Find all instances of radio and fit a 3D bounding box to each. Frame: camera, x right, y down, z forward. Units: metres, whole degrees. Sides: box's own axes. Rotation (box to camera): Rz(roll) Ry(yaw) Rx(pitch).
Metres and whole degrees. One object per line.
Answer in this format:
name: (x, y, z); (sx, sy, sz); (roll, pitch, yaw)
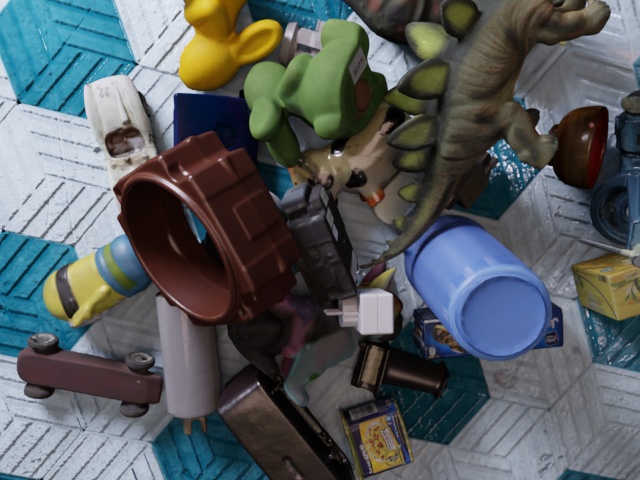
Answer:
radio: (-0.040, 0.274, 0.734); (0.073, 0.131, 0.229); (-36, 98, 0)

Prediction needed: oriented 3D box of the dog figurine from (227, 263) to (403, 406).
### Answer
dog figurine: (0.006, 0.098, 0.732); (0.191, 0.108, 0.219); (44, 88, -5)

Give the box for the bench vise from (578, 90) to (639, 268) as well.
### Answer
bench vise: (0.413, -0.064, 0.684); (0.129, 0.241, 0.223); (11, 131, 25)

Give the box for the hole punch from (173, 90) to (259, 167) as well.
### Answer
hole punch: (-0.138, -0.132, 0.703); (0.116, 0.092, 0.142); (-1, 93, -8)

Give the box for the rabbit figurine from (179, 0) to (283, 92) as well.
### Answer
rabbit figurine: (-0.131, -0.276, 0.687); (0.162, 0.122, 0.173); (6, 111, -14)

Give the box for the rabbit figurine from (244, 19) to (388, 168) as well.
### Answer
rabbit figurine: (-0.023, -0.169, 0.661); (0.170, 0.121, 0.159); (11, 72, 33)

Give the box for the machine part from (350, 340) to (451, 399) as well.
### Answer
machine part: (0.118, 0.192, 0.783); (0.139, 0.039, 0.084); (11, 88, -3)

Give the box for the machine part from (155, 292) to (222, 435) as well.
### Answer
machine part: (-0.178, 0.150, 0.737); (0.079, 0.079, 0.243); (-4, 96, -3)

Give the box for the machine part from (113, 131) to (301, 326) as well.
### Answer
machine part: (-0.134, -0.004, 0.608); (0.087, 0.202, 0.200); (-38, 106, -38)

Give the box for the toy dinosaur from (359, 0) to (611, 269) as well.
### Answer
toy dinosaur: (0.178, -0.158, 0.631); (0.199, 0.105, 0.470); (14, 109, -7)

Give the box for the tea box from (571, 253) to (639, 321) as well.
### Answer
tea box: (0.464, 0.049, 0.758); (0.170, 0.098, 0.068); (-18, 97, 0)

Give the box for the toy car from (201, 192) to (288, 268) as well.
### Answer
toy car: (-0.088, -0.012, 0.706); (0.109, 0.161, 0.103); (43, 52, 14)

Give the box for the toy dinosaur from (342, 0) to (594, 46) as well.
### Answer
toy dinosaur: (0.137, -0.317, 0.689); (0.405, 0.131, 0.192); (-3, 97, 3)

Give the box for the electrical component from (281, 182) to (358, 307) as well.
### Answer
electrical component: (-0.001, -0.002, 0.655); (0.058, 0.115, 0.134); (-21, 106, 11)

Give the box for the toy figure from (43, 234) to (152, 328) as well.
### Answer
toy figure: (-0.281, 0.045, 0.717); (0.180, 0.082, 0.089); (-36, 79, 8)

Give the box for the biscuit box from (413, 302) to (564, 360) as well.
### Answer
biscuit box: (0.240, 0.125, 0.770); (0.203, 0.063, 0.059); (-5, 99, -3)

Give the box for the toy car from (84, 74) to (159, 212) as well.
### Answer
toy car: (-0.250, -0.114, 0.711); (0.073, 0.056, 0.201); (-16, 97, -2)

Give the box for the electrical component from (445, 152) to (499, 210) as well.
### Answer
electrical component: (0.197, -0.087, 0.742); (0.045, 0.078, 0.102); (40, 99, 31)

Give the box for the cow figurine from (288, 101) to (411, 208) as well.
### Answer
cow figurine: (0.041, -0.107, 0.719); (0.195, 0.085, 0.127); (-43, 104, 4)

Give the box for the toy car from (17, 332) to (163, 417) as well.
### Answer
toy car: (-0.316, 0.185, 0.744); (0.202, 0.053, 0.089); (9, 101, -1)
